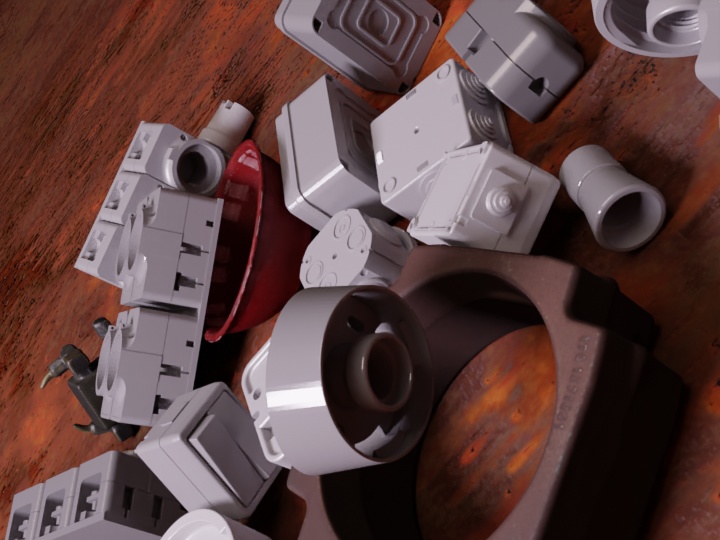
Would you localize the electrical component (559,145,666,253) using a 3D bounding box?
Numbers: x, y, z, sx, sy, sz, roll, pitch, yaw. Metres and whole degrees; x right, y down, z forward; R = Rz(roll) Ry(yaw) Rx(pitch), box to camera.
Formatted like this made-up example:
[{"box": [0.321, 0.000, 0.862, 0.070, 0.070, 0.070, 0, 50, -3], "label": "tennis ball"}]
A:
[{"box": [0.144, -0.045, 0.630, 0.044, 0.044, 0.065, -49, 33, 16], "label": "electrical component"}]

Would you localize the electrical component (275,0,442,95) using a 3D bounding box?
[{"box": [-0.001, -0.196, 0.846, 0.057, 0.113, 0.078, 22, 84, 51], "label": "electrical component"}]

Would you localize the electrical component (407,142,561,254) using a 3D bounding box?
[{"box": [0.081, -0.037, 0.664, 0.061, 0.061, 0.096, -65, 14, -5], "label": "electrical component"}]

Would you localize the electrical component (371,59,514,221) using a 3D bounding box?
[{"box": [0.055, -0.088, 0.759, 0.100, 0.048, 0.099, -35, 43, 31], "label": "electrical component"}]

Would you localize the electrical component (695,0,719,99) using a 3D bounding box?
[{"box": [0.238, -0.155, 0.531, 0.060, 0.105, 0.186, 9, 74, 53], "label": "electrical component"}]

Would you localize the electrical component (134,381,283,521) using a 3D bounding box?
[{"box": [-0.098, 0.136, 0.765, 0.061, 0.096, 0.061, -23, 21, 41], "label": "electrical component"}]

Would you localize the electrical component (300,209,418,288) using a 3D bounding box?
[{"box": [0.000, 0.000, 0.765, 0.080, 0.051, 0.080, -30, 46, 36], "label": "electrical component"}]

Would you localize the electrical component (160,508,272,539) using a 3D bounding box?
[{"box": [-0.095, 0.222, 0.725, 0.108, 0.060, 0.108, -29, 47, 36], "label": "electrical component"}]

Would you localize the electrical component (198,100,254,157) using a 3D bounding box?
[{"box": [-0.126, -0.132, 1.020, 0.040, 0.040, 0.046, 11, 69, 53], "label": "electrical component"}]

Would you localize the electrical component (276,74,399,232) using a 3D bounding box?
[{"box": [-0.017, -0.082, 0.818, 0.057, 0.078, 0.113, -36, 43, 27], "label": "electrical component"}]

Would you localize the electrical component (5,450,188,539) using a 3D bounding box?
[{"box": [-0.202, 0.194, 0.849, 0.150, 0.089, 0.061, -27, 48, 38], "label": "electrical component"}]

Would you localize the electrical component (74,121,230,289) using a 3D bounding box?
[{"box": [-0.182, -0.049, 0.988, 0.062, 0.089, 0.150, 13, 77, 53], "label": "electrical component"}]

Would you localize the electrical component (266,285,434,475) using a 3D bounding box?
[{"box": [-0.008, 0.056, 0.558, 0.064, 0.099, 0.099, -11, 59, 40], "label": "electrical component"}]

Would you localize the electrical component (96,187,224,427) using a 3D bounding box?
[{"box": [-0.169, 0.033, 0.887, 0.105, 0.060, 0.186, 167, 112, -68], "label": "electrical component"}]

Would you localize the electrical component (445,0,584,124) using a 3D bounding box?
[{"box": [0.107, -0.152, 0.734, 0.059, 0.054, 0.095, -48, 38, 18], "label": "electrical component"}]

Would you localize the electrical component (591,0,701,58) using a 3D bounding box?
[{"box": [0.182, -0.162, 0.608, 0.108, 0.108, 0.060, -18, 60, 44], "label": "electrical component"}]

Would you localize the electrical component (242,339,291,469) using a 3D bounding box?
[{"box": [-0.035, 0.094, 0.738, 0.053, 0.059, 0.095, -49, 38, 17], "label": "electrical component"}]
